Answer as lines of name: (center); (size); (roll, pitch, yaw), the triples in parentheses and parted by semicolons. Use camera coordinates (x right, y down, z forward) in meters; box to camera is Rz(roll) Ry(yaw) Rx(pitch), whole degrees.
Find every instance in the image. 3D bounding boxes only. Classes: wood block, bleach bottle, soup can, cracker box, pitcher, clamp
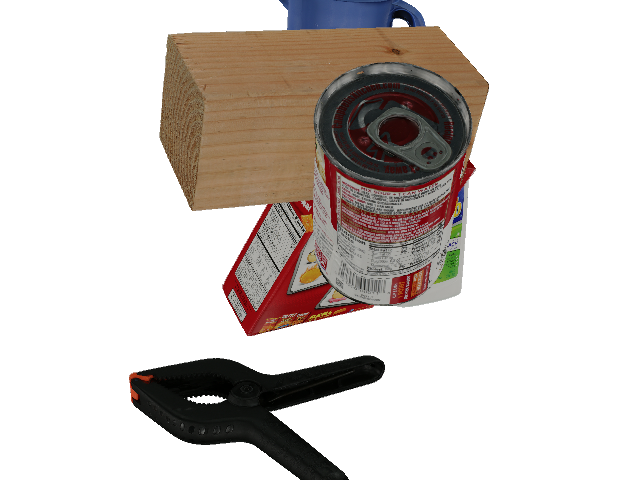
wood block: (0.000, -0.090, 0.751); (0.205, 0.090, 0.091); (-6, 41, -22)
bleach bottle: (0.117, -0.056, 1.193); (0.102, 0.251, 0.068); (-10, 23, -27)
soup can: (0.030, -0.022, 0.494); (0.068, 0.068, 0.102); (0, -35, 0)
cracker box: (0.021, -0.011, 1.000); (0.163, 0.072, 0.214); (-10, -35, -38)
pitcher: (0.028, -0.194, 1.311); (0.144, 0.243, 0.149); (-9, 29, -27)
clamp: (-0.052, 0.131, 0.877); (0.210, 0.036, 0.164); (11, 31, 17)
